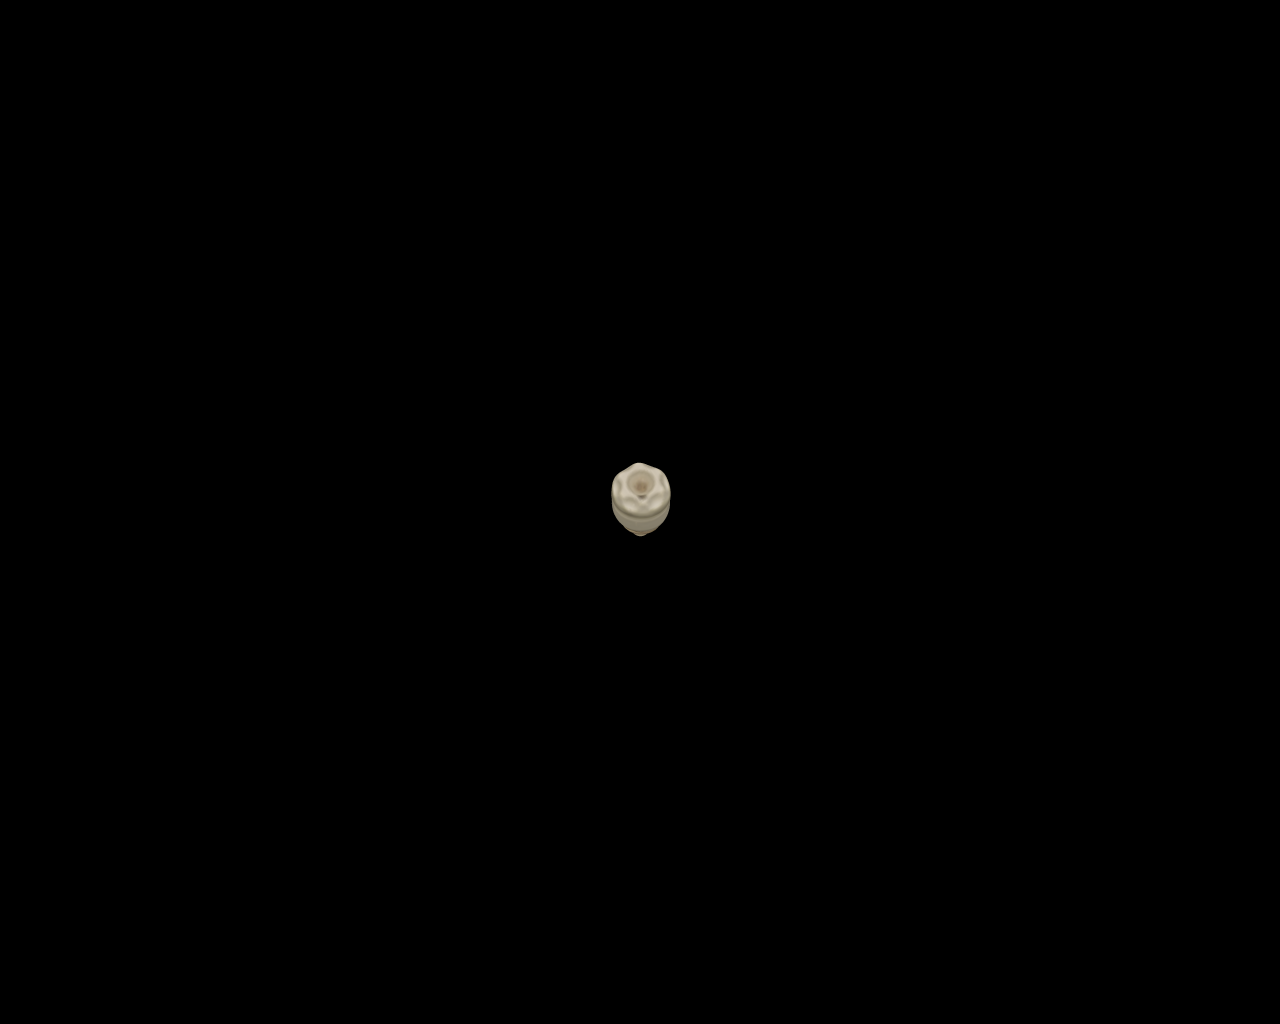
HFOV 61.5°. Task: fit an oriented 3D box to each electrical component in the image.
[{"bbox_3d":[0.001,-0.003,0.650,0.035,0.035,0.061,0,-30,0],"label":"electrical component"}]
